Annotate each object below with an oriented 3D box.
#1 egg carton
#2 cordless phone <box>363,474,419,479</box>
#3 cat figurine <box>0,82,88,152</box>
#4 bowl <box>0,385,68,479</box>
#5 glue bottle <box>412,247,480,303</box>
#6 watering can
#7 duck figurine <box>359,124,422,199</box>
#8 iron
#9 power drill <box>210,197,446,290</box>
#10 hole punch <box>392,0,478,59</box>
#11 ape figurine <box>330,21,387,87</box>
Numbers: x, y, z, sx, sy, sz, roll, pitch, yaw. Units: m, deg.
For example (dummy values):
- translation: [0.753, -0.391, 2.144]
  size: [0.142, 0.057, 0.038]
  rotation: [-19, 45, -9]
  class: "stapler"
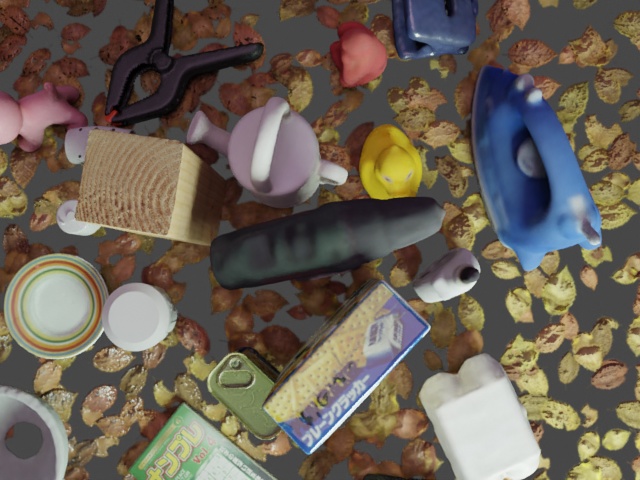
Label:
- translation: [0.188, 0.215, 0.669]
  size: [0.107, 0.069, 0.150]
  rotation: [-25, 87, 0]
  class: "egg carton"
- translation: [0.098, 0.327, 0.607]
  size: [0.147, 0.185, 0.094]
  rotation: [1, 87, 2]
  class: "cordless phone"
- translation: [-0.360, -0.151, 0.678]
  size: [0.128, 0.118, 0.067]
  rotation: [-24, 86, 0]
  class: "cat figurine"
- translation: [-0.369, 0.249, 0.678]
  size: [0.167, 0.075, 0.167]
  rotation: [0, 87, 1]
  class: "bowl"
- translation: [0.147, 0.039, 0.628]
  size: [0.078, 0.173, 0.037]
  rotation: [-38, 86, -1]
  class: "glue bottle"
- translation: [-0.058, -0.095, 0.629]
  size: [0.173, 0.194, 0.101]
  rotation: [-5, 87, 1]
  class: "watering can"
- translation: [0.086, -0.090, 0.680]
  size: [0.077, 0.086, 0.104]
  rotation: [-10, 87, 1]
  class: "duck figurine"
- translation: [0.244, -0.100, 0.649]
  size: [0.118, 0.141, 0.258]
  rotation: [-20, 87, 1]
  class: "iron"
- translation: [0.006, 0.002, 0.615]
  size: [0.229, 0.208, 0.076]
  rotation: [-14, 86, 1]
  class: "power drill"
- translation: [0.140, -0.283, 0.686]
  size: [0.101, 0.091, 0.109]
  rotation: [-5, 87, 1]
  class: "hole punch"
- translation: [0.044, -0.226, 0.685]
  size: [0.076, 0.092, 0.078]
  rotation: [17, 87, 3]
  class: "ape figurine"
